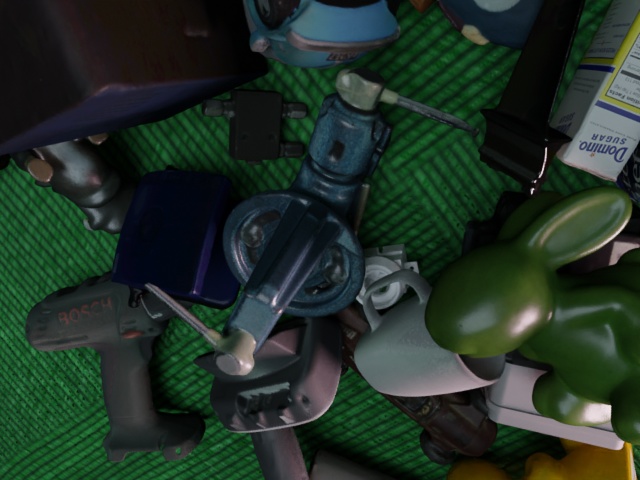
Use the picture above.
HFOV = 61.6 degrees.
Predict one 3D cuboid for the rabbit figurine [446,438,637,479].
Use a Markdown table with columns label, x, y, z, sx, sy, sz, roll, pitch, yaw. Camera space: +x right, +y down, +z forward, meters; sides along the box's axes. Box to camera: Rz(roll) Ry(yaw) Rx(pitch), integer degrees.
| label | x | y | z | sx | sy | sz | roll | pitch | yaw |
| --- | --- | --- | --- | --- | --- | --- | --- | --- | --- |
| rabbit figurine | 0.193 | 0.249 | 0.482 | 0.173 | 0.162 | 0.121 | -5 | 120 | 33 |

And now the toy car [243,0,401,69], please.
| label | x | y | z | sx | sy | sz | roll | pitch | yaw |
| --- | --- | --- | --- | --- | --- | --- | --- | --- | --- |
| toy car | -0.019 | -0.188 | 0.403 | 0.103 | 0.109 | 0.161 | -43 | 67 | 57 |

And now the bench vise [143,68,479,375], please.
| label | x | y | z | sx | sy | sz | roll | pitch | yaw |
| --- | --- | --- | --- | --- | --- | --- | --- | --- | --- |
| bench vise | -0.010 | -0.007 | 0.401 | 0.129 | 0.241 | 0.223 | 34 | 129 | -4 |

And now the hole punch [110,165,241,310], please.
| label | x | y | z | sx | sy | sz | roll | pitch | yaw |
| --- | --- | --- | --- | --- | --- | --- | --- | --- | --- |
| hole punch | -0.126 | -0.003 | 0.479 | 0.116 | 0.092 | 0.142 | 11 | 80 | 9 |

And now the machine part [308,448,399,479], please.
| label | x | y | z | sx | sy | sz | roll | pitch | yaw |
| --- | --- | --- | --- | --- | --- | --- | --- | --- | --- |
| machine part | 0.062 | 0.282 | 0.554 | 0.243 | 0.079 | 0.079 | 18 | 111 | 8 |

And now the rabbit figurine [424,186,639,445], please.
| label | x | y | z | sx | sy | sz | roll | pitch | yaw |
| --- | --- | --- | --- | --- | --- | --- | --- | --- | --- |
| rabbit figurine | 0.157 | 0.043 | 0.349 | 0.170 | 0.121 | 0.159 | 15 | 89 | -11 |

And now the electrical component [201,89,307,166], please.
| label | x | y | z | sx | sy | sz | roll | pitch | yaw |
| --- | --- | --- | --- | --- | --- | --- | --- | --- | --- |
| electrical component | -0.056 | -0.096 | 0.463 | 0.094 | 0.021 | 0.063 | -4 | 112 | -29 |

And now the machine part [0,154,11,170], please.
| label | x | y | z | sx | sy | sz | roll | pitch | yaw |
| --- | --- | --- | --- | --- | --- | --- | --- | --- | --- |
| machine part | -0.368 | -0.146 | 0.538 | 0.180 | 0.056 | 0.179 | 5 | 110 | 13 |

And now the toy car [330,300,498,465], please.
| label | x | y | z | sx | sy | sz | roll | pitch | yaw |
| --- | --- | --- | --- | --- | --- | --- | --- | --- | --- |
| toy car | 0.082 | 0.135 | 0.514 | 0.202 | 0.053 | 0.089 | 39 | 116 | -1 |

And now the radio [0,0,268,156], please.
| label | x | y | z | sx | sy | sz | roll | pitch | yaw |
| --- | --- | --- | --- | --- | --- | --- | --- | --- | --- |
| radio | -0.143 | -0.127 | 0.393 | 0.131 | 0.229 | 0.073 | -16 | 102 | 23 |

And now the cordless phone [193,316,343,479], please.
| label | x | y | z | sx | sy | sz | roll | pitch | yaw |
| --- | --- | --- | --- | --- | --- | --- | --- | --- | --- |
| cordless phone | -0.027 | 0.170 | 0.500 | 0.147 | 0.088 | 0.184 | -23 | 85 | 37 |

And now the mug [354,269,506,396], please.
| label | x | y | z | sx | sy | sz | roll | pitch | yaw |
| --- | --- | --- | --- | --- | --- | --- | --- | --- | --- |
| mug | 0.073 | 0.078 | 0.431 | 0.109 | 0.081 | 0.107 | 46 | 131 | -14 |

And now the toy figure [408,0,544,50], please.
| label | x | y | z | sx | sy | sz | roll | pitch | yaw |
| --- | --- | --- | --- | --- | --- | --- | --- | --- | --- |
| toy figure | 0.103 | -0.193 | 0.399 | 0.154 | 0.057 | 0.064 | 27 | 69 | 5 |

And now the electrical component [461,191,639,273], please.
| label | x | y | z | sx | sy | sz | roll | pitch | yaw |
| --- | --- | --- | --- | --- | --- | --- | --- | --- | --- |
| electrical component | 0.186 | 0.021 | 0.445 | 0.134 | 0.058 | 0.114 | 8 | 108 | 12 |

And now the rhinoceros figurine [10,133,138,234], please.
| label | x | y | z | sx | sy | sz | roll | pitch | yaw |
| --- | --- | --- | --- | --- | --- | --- | --- | --- | --- |
| rhinoceros figurine | -0.242 | -0.078 | 0.483 | 0.190 | 0.073 | 0.112 | 46 | 154 | -25 |

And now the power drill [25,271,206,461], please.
| label | x | y | z | sx | sy | sz | roll | pitch | yaw |
| --- | --- | --- | --- | --- | --- | --- | --- | --- | --- |
| power drill | -0.181 | 0.126 | 0.565 | 0.232 | 0.086 | 0.207 | -7 | 110 | 9 |

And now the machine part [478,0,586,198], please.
| label | x | y | z | sx | sy | sz | roll | pitch | yaw |
| --- | --- | --- | --- | --- | --- | --- | --- | --- | --- |
| machine part | 0.147 | -0.105 | 0.359 | 0.039 | 0.084 | 0.138 | 5 | 119 | -15 |
